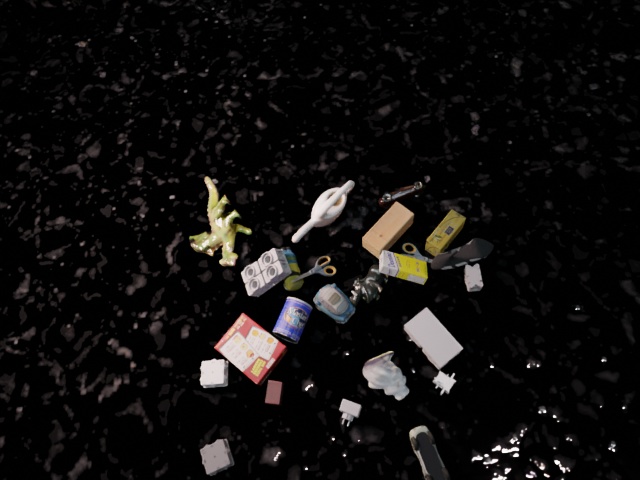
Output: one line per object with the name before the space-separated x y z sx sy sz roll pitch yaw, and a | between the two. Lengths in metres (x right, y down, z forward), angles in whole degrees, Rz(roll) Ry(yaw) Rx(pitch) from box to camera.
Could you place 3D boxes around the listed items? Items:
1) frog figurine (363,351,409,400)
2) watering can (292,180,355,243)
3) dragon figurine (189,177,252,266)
frog figurine | 0.224 0.476 1.761 0.136 0.122 0.161 -32 70 28
watering can | 0.006 -0.101 2.012 0.104 0.222 0.351 44 76 4
dragon figurine | -0.437 -0.055 2.109 0.243 0.120 0.416 -40 65 -4
